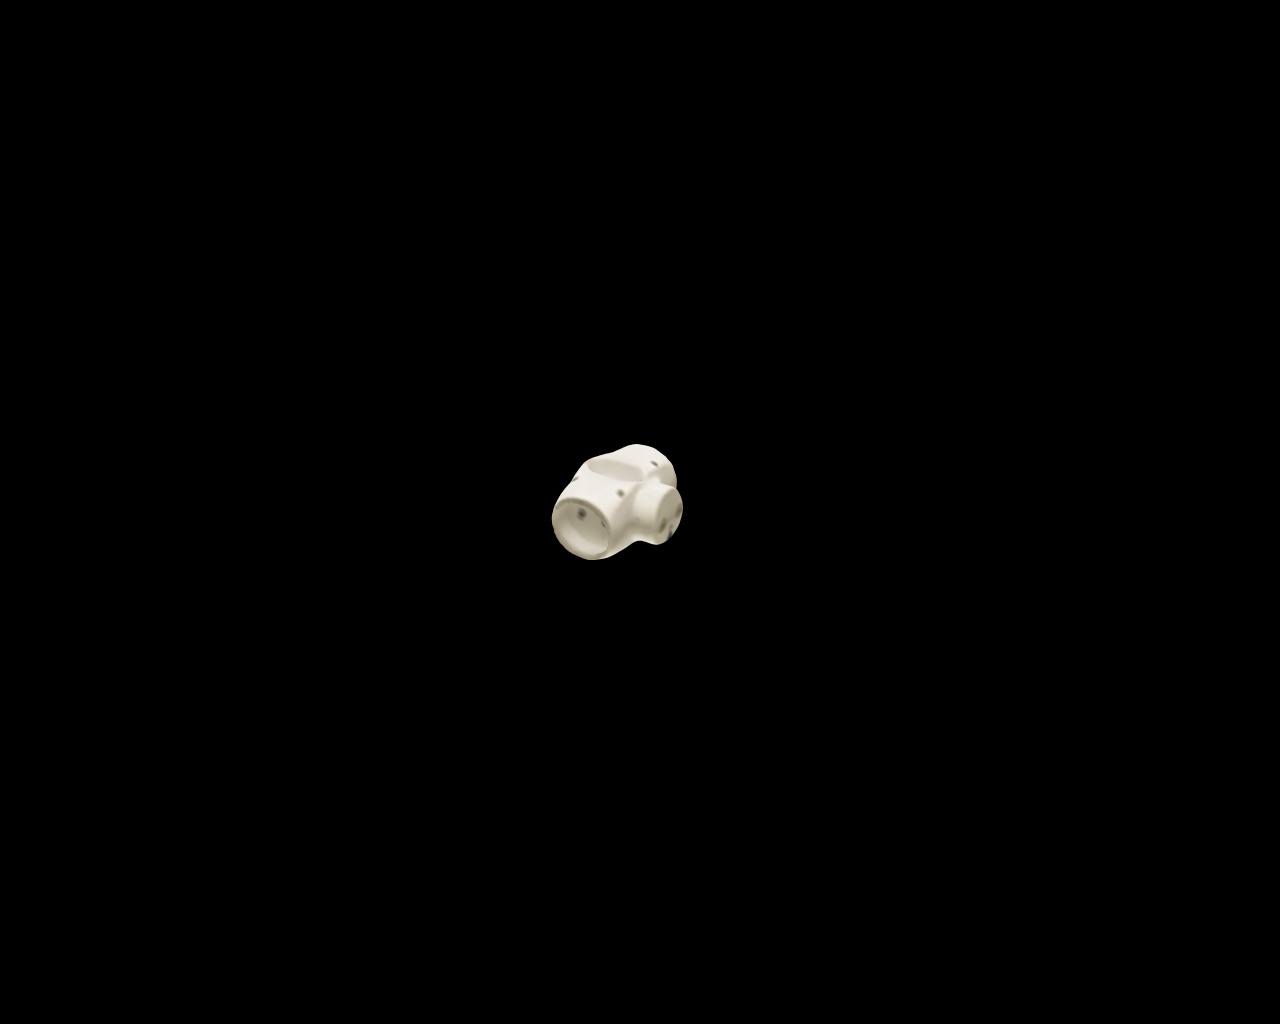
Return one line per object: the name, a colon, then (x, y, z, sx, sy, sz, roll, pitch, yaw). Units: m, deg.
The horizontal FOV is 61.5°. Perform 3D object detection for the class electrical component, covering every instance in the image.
electrical component: (0.001, -0.003, 0.650, 0.079, 0.043, 0.077, 18, 36, 27)
